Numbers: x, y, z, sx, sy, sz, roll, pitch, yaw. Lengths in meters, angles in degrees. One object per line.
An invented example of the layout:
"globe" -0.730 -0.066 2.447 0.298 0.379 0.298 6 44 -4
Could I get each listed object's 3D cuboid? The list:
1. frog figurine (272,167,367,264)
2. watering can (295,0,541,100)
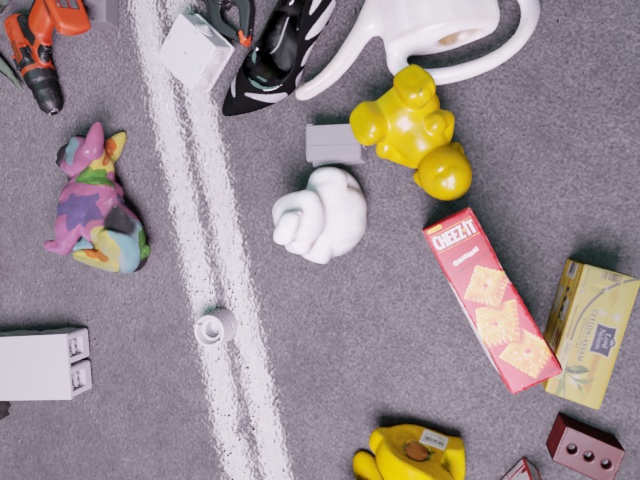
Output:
"frog figurine" 0.002 -0.036 0.716 0.123 0.160 0.137 19 96 10
"watering can" 0.118 -0.320 0.718 0.347 0.104 0.225 -9 87 13
